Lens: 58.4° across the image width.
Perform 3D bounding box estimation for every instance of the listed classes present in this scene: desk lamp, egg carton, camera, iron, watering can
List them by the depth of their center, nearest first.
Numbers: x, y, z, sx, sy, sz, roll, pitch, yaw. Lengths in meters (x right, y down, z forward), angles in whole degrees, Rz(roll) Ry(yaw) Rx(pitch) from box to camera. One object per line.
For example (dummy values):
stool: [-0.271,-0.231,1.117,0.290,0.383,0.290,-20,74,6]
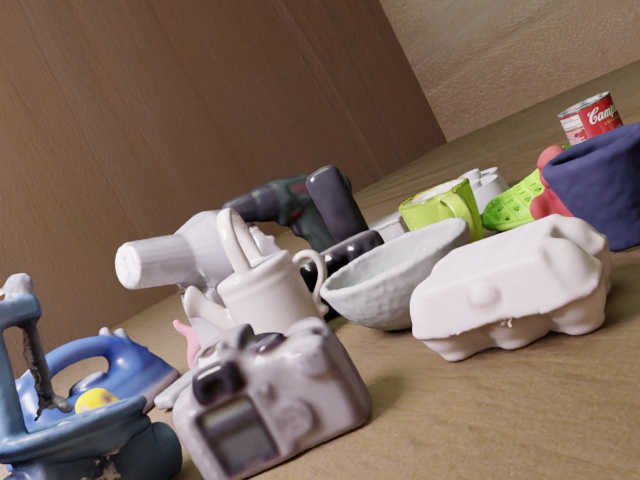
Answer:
egg carton: [0.143,0.038,0.439,0.150,0.069,0.107,-23,7,35]
camera: [-0.041,0.111,0.482,0.143,0.101,0.137,-27,6,9]
watering can: [-0.081,0.054,0.695,0.173,0.194,0.100,-29,6,-13]
desk lamp: [-0.163,0.078,0.763,0.117,0.213,0.204,-23,8,39]
iron: [-0.312,0.194,0.784,0.118,0.141,0.259,-24,7,33]

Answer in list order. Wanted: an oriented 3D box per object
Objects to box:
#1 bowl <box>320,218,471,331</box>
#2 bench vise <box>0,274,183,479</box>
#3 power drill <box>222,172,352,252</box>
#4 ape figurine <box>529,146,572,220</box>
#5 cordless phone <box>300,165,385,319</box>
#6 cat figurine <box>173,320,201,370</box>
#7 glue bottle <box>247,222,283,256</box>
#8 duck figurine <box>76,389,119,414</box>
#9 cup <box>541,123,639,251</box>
bowl: [0.088,0.046,0.593,0.167,0.075,0.167,-27,6,3]
bench vise: [-0.219,0.143,0.422,0.121,0.220,0.208,-25,7,23]
power drill: [-0.025,-0.012,0.957,0.230,0.208,0.075,-31,7,-28]
ape figurine: [0.261,-0.056,0.613,0.076,0.092,0.077,-30,6,-22]
cordless phone: [0.007,0.003,0.791,0.147,0.185,0.094,-28,6,-3]
cat figurine: [-0.159,0.119,0.864,0.127,0.118,0.067,-27,6,8]
glue bottle: [-0.110,0.027,1.177,0.078,0.173,0.037,-31,7,-27]
duck figurine: [-0.235,0.203,0.630,0.078,0.086,0.104,-31,7,-28]
cup: [0.258,-0.044,0.506,0.091,0.095,0.118,-24,7,27]
